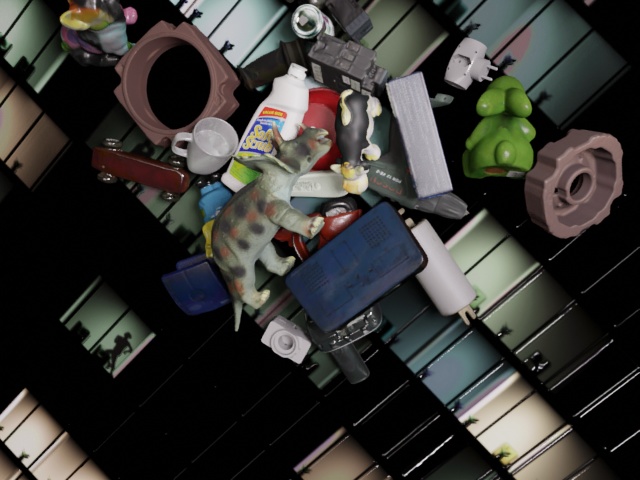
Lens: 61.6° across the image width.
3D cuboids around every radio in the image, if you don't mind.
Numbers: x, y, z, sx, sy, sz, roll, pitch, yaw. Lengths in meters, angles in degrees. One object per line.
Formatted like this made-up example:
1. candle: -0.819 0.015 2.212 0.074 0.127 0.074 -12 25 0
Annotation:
1. radio: 0.066 0.051 0.928 0.229 0.073 0.131 -39 75 13

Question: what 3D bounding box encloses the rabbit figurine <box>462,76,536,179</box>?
1. rabbit figurine: 0.299 -0.198 0.902 0.121 0.159 0.170 2 83 20

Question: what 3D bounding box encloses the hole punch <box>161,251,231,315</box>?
1. hole punch: -0.237 0.089 1.065 0.142 0.092 0.115 -21 97 9

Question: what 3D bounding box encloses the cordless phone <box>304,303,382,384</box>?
1. cordless phone: 0.067 0.187 1.033 0.147 0.089 0.184 -29 102 13

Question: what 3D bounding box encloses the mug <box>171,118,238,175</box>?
1. mug: -0.217 -0.162 0.984 0.109 0.107 0.081 -3 70 -29

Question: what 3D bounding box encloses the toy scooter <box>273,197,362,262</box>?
1. toy scooter: -0.002 -0.003 1.013 0.184 0.075 0.135 -11 96 15

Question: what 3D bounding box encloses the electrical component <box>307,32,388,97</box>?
1. electrical component: 0.051 -0.295 0.938 0.134 0.115 0.058 26 87 6

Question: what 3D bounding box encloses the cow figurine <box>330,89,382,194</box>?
1. cow figurine: 0.058 -0.162 0.903 0.068 0.098 0.167 4 93 22

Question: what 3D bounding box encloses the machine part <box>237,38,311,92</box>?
1. machine part: -0.085 -0.320 1.004 0.139 0.039 0.084 -16 100 11

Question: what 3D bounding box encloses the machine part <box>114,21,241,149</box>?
1. machine part: -0.271 -0.290 1.019 0.201 0.087 0.201 -38 90 15

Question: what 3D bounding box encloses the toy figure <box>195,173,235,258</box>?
1. toy figure: -0.183 -0.035 1.041 0.082 0.089 0.180 -22 84 21

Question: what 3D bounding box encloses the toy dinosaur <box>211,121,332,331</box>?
1. toy dinosaur: -0.117 -0.018 0.932 0.192 0.131 0.404 39 111 2

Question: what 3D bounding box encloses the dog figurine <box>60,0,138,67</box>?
1. dog figurine: -0.424 -0.393 0.968 0.192 0.219 0.108 -7 93 11

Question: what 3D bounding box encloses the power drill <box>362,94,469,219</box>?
1. power drill: 0.175 -0.160 0.961 0.232 0.086 0.207 16 108 11

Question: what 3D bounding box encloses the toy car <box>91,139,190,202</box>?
1. toy car: -0.355 -0.141 1.072 0.202 0.053 0.089 15 111 4

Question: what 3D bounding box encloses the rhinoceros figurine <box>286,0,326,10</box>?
1. rhinoceros figurine: -0.044 -0.497 0.959 0.112 0.073 0.190 -20 92 2

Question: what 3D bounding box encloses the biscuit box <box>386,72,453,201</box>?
1. biscuit box: 0.166 -0.169 0.890 0.063 0.059 0.202 -14 96 15

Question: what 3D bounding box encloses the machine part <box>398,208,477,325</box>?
1. machine part: 0.207 0.050 0.977 0.079 0.079 0.243 -34 91 13

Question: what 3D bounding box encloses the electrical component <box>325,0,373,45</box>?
1. electrical component: 0.064 -0.378 0.948 0.048 0.075 0.119 -40 85 14

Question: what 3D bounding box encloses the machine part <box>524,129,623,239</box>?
1. machine part: 0.419 -0.092 0.888 0.179 0.056 0.179 -9 114 -21
